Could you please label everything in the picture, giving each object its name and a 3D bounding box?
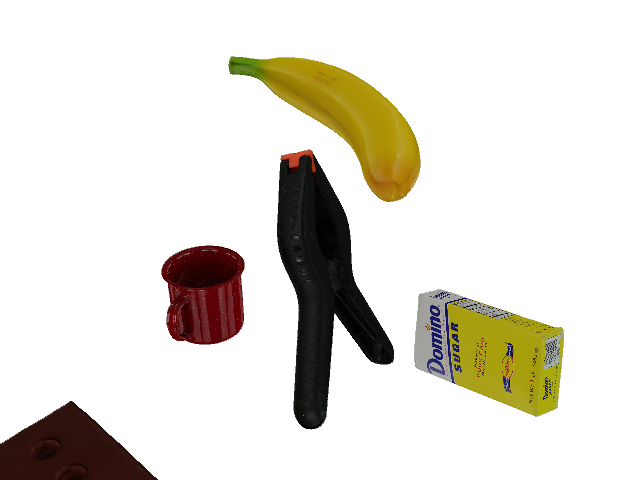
[{"bbox_3d":[-0.109,0.123,0.484,0.052,0.051,0.078,-31,45,-32],"label":"foam brick"},{"bbox_3d":[-0.134,0.070,1.200,0.093,0.081,0.117,12,34,22],"label":"mug"},{"bbox_3d":[0.182,0.121,1.179,0.177,0.093,0.048,15,19,43],"label":"sugar box"},{"bbox_3d":[0.015,-0.073,0.664,0.069,0.037,0.198,-18,36,-25],"label":"banana"},{"bbox_3d":[0.008,0.031,0.866,0.036,0.210,0.164,-9,2,26],"label":"clamp"}]
